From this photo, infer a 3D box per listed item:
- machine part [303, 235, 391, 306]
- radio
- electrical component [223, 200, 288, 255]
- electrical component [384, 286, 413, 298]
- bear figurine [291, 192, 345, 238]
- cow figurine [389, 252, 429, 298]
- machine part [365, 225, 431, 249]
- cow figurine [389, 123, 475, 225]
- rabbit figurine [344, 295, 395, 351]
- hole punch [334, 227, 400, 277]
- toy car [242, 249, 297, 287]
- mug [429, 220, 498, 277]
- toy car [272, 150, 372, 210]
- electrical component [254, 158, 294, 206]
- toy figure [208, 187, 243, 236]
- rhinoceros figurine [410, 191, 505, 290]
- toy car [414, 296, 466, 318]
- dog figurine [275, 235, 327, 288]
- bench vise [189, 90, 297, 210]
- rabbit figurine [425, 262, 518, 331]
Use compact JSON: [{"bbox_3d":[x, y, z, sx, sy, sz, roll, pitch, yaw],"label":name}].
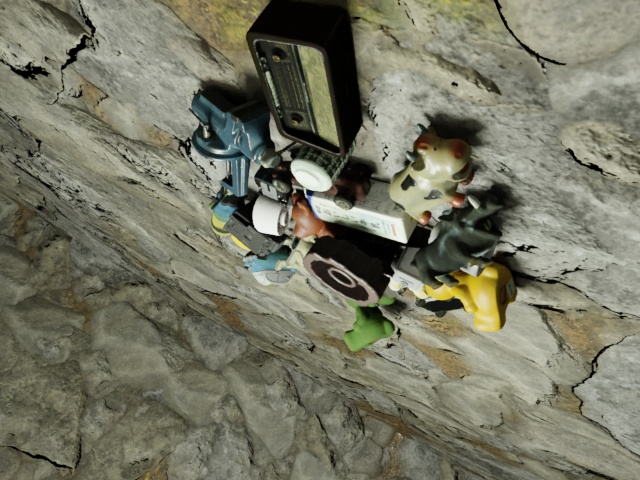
[{"bbox_3d":[0.050,0.060,1.052,0.179,0.056,0.179,28,158,12],"label":"machine part"},{"bbox_3d":[-0.017,-0.231,0.793,0.131,0.073,0.229,21,155,20],"label":"radio"},{"bbox_3d":[-0.146,-0.027,1.286,0.134,0.115,0.058,36,122,4],"label":"electrical component"},{"bbox_3d":[0.181,0.109,1.304,0.078,0.045,0.102,57,155,7],"label":"electrical component"},{"bbox_3d":[0.000,-0.007,1.169,0.195,0.132,0.120,33,-175,-23],"label":"bear figurine"},{"bbox_3d":[0.180,0.064,1.186,0.167,0.068,0.098,25,151,9],"label":"cow figurine"},{"bbox_3d":[0.163,-0.011,1.034,0.139,0.084,0.039,16,155,9],"label":"machine part"},{"bbox_3d":[0.169,-0.103,0.834,0.127,0.085,0.195,28,159,-10],"label":"cow figurine"},{"bbox_3d":[0.117,0.187,1.420,0.159,0.121,0.170,-45,62,44],"label":"rabbit figurine"},{"bbox_3d":[0.100,0.005,1.101,0.142,0.116,0.092,33,165,-7],"label":"hole punch"},{"bbox_3d":[-0.124,0.075,1.449,0.161,0.103,0.109,1,172,-34],"label":"toy car"},{"bbox_3d":[0.252,-0.001,0.954,0.107,0.081,0.109,25,134,26],"label":"mug"},{"bbox_3d":[-0.001,-0.117,0.992,0.202,0.089,0.053,19,155,27],"label":"toy car"},{"bbox_3d":[-0.096,-0.129,1.132,0.075,0.048,0.119,25,158,9],"label":"electrical component"},{"bbox_3d":[-0.238,-0.073,1.357,0.082,0.089,0.180,37,159,0],"label":"toy figure"},{"bbox_3d":[0.232,0.002,0.888,0.073,0.112,0.190,1,140,-44],"label":"rhinoceros figurine"},{"bbox_3d":[0.286,0.132,1.212,0.073,0.056,0.202,28,159,-13],"label":"toy car"},{"bbox_3d":[0.008,0.045,1.328,0.190,0.121,0.172,22,164,-19],"label":"dog figurine"},{"bbox_3d":[-0.154,-0.164,1.008,0.224,0.129,0.240,31,141,17],"label":"bench vise"},{"bbox_3d":[0.276,0.089,1.051,0.173,0.122,0.162,6,144,45],"label":"rabbit figurine"}]
